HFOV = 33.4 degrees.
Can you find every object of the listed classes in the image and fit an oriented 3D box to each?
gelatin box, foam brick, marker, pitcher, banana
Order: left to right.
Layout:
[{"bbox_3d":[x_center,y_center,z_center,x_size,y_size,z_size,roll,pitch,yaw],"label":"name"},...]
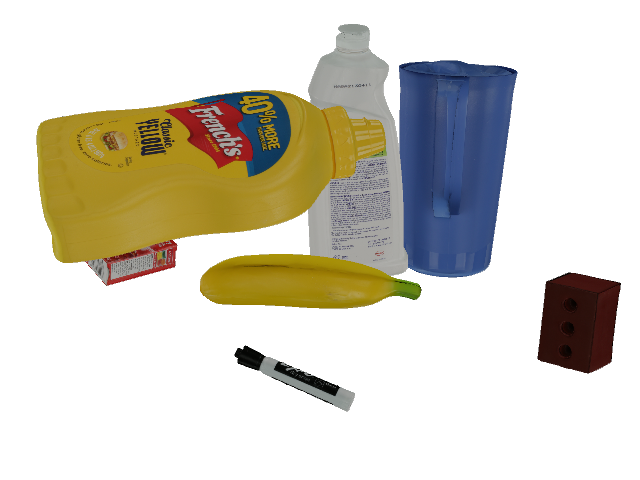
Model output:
[{"bbox_3d":[-0.189,0.001,1.007,0.073,0.030,0.089,-15,39,-34],"label":"gelatin box"},{"bbox_3d":[-0.027,0.034,0.794,0.198,0.037,0.069,1,-22,34],"label":"banana"},{"bbox_3d":[-0.026,0.130,1.012,0.121,0.020,0.020,22,4,11],"label":"marker"},{"bbox_3d":[0.149,-0.083,1.230,0.149,0.243,0.145,-9,19,-33],"label":"pitcher"},{"bbox_3d":[0.234,0.074,0.968,0.053,0.078,0.051,13,17,36],"label":"foam brick"}]

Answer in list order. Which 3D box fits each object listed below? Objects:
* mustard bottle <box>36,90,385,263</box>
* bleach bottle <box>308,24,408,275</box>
[{"bbox_3d":[-0.058,-0.043,0.596,0.191,0.058,0.096,-10,41,-9],"label":"mustard bottle"},{"bbox_3d":[0.038,-0.084,1.037,0.102,0.251,0.068,-7,29,-14],"label":"bleach bottle"}]
